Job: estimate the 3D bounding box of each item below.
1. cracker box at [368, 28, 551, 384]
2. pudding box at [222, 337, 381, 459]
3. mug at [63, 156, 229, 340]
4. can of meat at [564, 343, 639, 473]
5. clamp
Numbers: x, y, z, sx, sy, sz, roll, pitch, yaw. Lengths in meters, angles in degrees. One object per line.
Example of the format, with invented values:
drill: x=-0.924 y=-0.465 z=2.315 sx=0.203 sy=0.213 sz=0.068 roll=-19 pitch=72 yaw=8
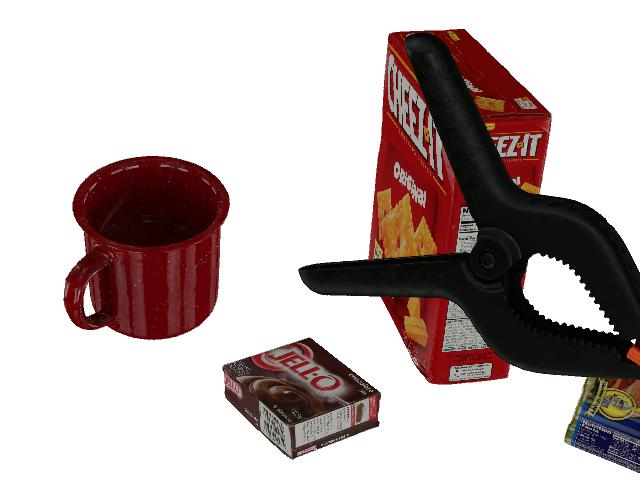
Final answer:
cracker box: x=0.091 y=-0.027 z=0.787 sx=0.072 sy=0.214 sz=0.164 roll=-5 pitch=31 yaw=-13
pudding box: x=-0.017 y=0.130 z=0.896 sx=0.089 sy=0.039 sz=0.114 roll=-16 pitch=31 yaw=-29
mug: x=-0.110 y=0.013 z=0.655 sx=0.093 sy=0.081 sz=0.117 roll=26 pitch=44 yaw=22
can of meat: x=0.238 y=0.125 z=0.797 sx=0.084 sy=0.057 sz=0.102 roll=20 pitch=42 yaw=20
clamp: x=0.094 y=-0.003 z=0.562 sx=0.210 sy=0.165 sz=0.036 roll=29 pitch=25 yaw=25
